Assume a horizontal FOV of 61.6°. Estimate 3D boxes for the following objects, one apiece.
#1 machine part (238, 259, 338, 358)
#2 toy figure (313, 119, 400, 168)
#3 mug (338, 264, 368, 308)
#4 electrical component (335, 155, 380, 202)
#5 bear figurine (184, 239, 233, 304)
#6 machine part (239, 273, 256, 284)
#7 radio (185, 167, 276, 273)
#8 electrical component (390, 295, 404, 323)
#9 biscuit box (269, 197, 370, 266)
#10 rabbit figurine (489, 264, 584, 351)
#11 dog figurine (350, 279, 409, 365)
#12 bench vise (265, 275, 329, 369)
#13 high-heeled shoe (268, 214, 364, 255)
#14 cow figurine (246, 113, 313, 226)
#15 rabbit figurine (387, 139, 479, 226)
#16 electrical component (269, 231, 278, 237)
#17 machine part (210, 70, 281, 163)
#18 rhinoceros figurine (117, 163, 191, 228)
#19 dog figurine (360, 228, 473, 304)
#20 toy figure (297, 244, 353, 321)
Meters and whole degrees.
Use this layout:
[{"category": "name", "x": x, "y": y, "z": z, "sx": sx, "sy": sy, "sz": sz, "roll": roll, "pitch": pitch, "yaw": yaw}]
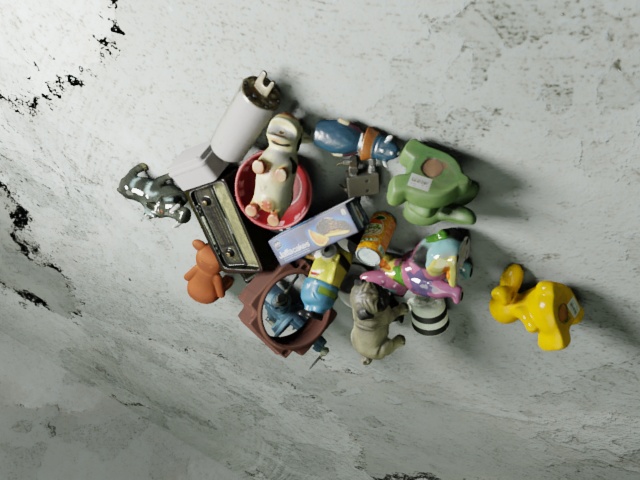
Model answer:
[{"category": "machine part", "x": -0.071, "y": 0.154, "z": 1.246, "sx": 0.201, "sy": 0.201, "sz": 0.087, "roll": 49, "pitch": 164, "yaw": -24}, {"category": "toy figure", "x": 0.066, "y": -0.175, "z": 0.949, "sx": 0.155, "sy": 0.058, "sz": 0.064, "roll": 14, "pitch": 146, "yaw": 7}, {"category": "mug", "x": 0.072, "y": 0.116, "z": 1.262, "sx": 0.110, "sy": 0.081, "sz": 0.107, "roll": 14, "pitch": 148, "yaw": 25}, {"category": "electrical component", "x": 0.073, "y": -0.117, "z": 1.024, "sx": 0.078, "sy": 0.045, "sz": 0.102, "roll": -14, "pitch": 136, "yaw": 3}, {"category": "bear figurine", "x": -0.283, "y": 0.068, "z": 1.393, "sx": 0.120, "sy": 0.132, "sz": 0.195, "roll": 22, "pitch": 124, "yaw": 2}, {"category": "machine part", "x": -0.180, "y": 0.035, "z": 1.309, "sx": 0.138, "sy": 0.084, "sz": 0.039, "roll": 67, "pitch": 169, "yaw": -21}, {"category": "radio", "x": -0.196, "y": -0.038, "z": 1.189, "sx": 0.131, "sy": 0.073, "sz": 0.229, "roll": -6, "pitch": 114, "yaw": 34}, {"category": "electrical component", "x": 0.142, "y": 0.173, "z": 1.312, "sx": 0.119, "sy": 0.048, "sz": 0.074, "roll": -17, "pitch": 125, "yaw": 39}, {"category": "biscuit box", "x": -0.005, "y": -0.015, "z": 1.054, "sx": 0.203, "sy": 0.059, "sz": 0.062, "roll": -24, "pitch": 96, "yaw": 34}, {"category": "rabbit figurine", "x": 0.407, "y": 0.135, "z": 1.077, "sx": 0.162, "sy": 0.122, "sz": 0.173, "roll": 46, "pitch": 156, "yaw": -20}, {"category": "dog figurine", "x": 0.099, "y": 0.176, "z": 1.119, "sx": 0.121, "sy": 0.172, "sz": 0.190, "roll": 3, "pitch": 169, "yaw": 25}, {"category": "bench vise", "x": -0.064, "y": 0.205, "z": 1.386, "sx": 0.241, "sy": 0.129, "sz": 0.223, "roll": 43, "pitch": 150, "yaw": 6}, {"category": "high-heeled shoe", "x": -0.002, "y": -0.003, "z": 1.144, "sx": 0.249, "sy": 0.086, "sz": 0.145, "roll": 44, "pitch": 123, "yaw": 3}, {"category": "cow figurine", "x": -0.072, "y": -0.138, "z": 0.985, "sx": 0.086, "sy": 0.127, "sz": 0.194, "roll": 18, "pitch": 124, "yaw": 8}, {"category": "rabbit figurine", "x": 0.203, "y": -0.084, "z": 0.960, "sx": 0.159, "sy": 0.121, "sz": 0.170, "roll": 10, "pitch": 158, "yaw": 8}, {"category": "electrical component", "x": -0.107, "y": -0.024, "z": 1.242, "sx": 0.063, "sy": 0.021, "sz": 0.094, "roll": 31, "pitch": 142, "yaw": -6}, {"category": "machine part", "x": -0.141, "y": -0.219, "z": 0.994, "sx": 0.079, "sy": 0.079, "sz": 0.243, "roll": 34, "pitch": 140, "yaw": -11}, {"category": "rhinoceros figurine", "x": -0.375, "y": -0.100, "z": 1.232, "sx": 0.190, "sy": 0.112, "sz": 0.073, "roll": 27, "pitch": 140, "yaw": 11}, {"category": "dog figurine", "x": 0.190, "y": 0.050, "z": 1.100, "sx": 0.219, "sy": 0.108, "sz": 0.191, "roll": 6, "pitch": 139, "yaw": 27}, {"category": "toy figure", "x": 0.011, "y": 0.089, "z": 1.186, "sx": 0.082, "sy": 0.180, "sz": 0.089, "roll": 13, "pitch": 170, "yaw": 30}]
